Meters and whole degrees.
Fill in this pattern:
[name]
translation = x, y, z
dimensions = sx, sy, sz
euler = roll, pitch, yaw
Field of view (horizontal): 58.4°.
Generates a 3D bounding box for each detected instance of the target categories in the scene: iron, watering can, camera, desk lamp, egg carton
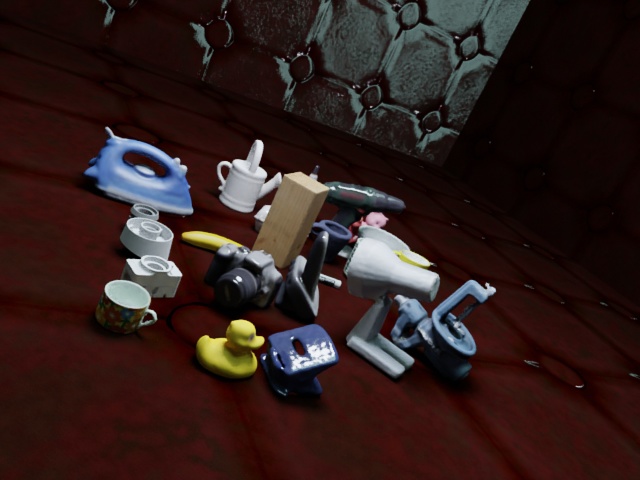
[iron]
translation = -0.400, -0.158, 1.332
dimensions = 0.259, 0.141, 0.118
euler = 17, 21, -22
[watering can]
translation = -0.190, -0.179, 1.565
dimensions = 0.173, 0.194, 0.100
euler = 10, 25, -38
[camera]
translation = -0.157, 0.069, 1.111
dimensions = 0.143, 0.101, 0.137
euler = 30, 20, 12
[desk lamp]
translation = 0.133, 0.127, 1.148
dimensions = 0.202, 0.213, 0.118
euler = 33, 21, 20
[egg carton]
translation = -0.098, -0.042, 1.512
dimensions = 0.107, 0.069, 0.151
euler = 37, 22, 29

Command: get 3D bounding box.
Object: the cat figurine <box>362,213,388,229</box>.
[cat figurine]
translation = 0.147, -0.054, 1.773
dimensions = 0.128, 0.117, 0.067
euler = 21, 20, -13

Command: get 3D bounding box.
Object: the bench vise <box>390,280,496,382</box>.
[bench vise]
translation = 0.255, 0.162, 1.199
dimensions = 0.207, 0.219, 0.122
euler = 28, 20, 7

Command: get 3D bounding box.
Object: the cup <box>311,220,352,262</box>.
[cup]
translation = 0.014, 0.005, 1.491
dimensions = 0.118, 0.095, 0.091
euler = 15, 22, -27

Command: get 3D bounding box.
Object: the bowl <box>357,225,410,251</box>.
[bowl]
translation = 0.173, 0.029, 1.655
dimensions = 0.167, 0.074, 0.167
euler = 23, 20, -8

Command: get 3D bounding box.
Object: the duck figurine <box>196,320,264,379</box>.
[duck figurine]
translation = -0.139, 0.165, 0.910
dimensions = 0.105, 0.086, 0.077
euler = 19, 21, -19

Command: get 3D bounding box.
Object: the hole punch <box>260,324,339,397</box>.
[hole punch]
translation = -0.035, 0.195, 0.951
dimensions = 0.101, 0.091, 0.108
euler = 13, 23, -32

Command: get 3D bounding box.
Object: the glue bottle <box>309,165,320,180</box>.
[glue bottle]
translation = -0.039, -0.141, 1.683
dimensions = 0.078, 0.173, 0.037
euler = 8, 26, -40

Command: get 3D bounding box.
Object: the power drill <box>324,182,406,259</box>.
[power drill]
translation = 0.092, -0.057, 1.577
dimensions = 0.230, 0.208, 0.075
euler = 23, 20, -7

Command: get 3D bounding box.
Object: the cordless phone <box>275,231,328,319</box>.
[cordless phone]
translation = -0.015, 0.057, 1.189
dimensions = 0.094, 0.185, 0.147
euler = 22, 20, -9

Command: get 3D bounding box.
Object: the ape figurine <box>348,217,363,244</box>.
[ape figurine]
translation = 0.097, -0.037, 1.704
dimensions = 0.078, 0.092, 0.076
euler = 20, 20, -16
